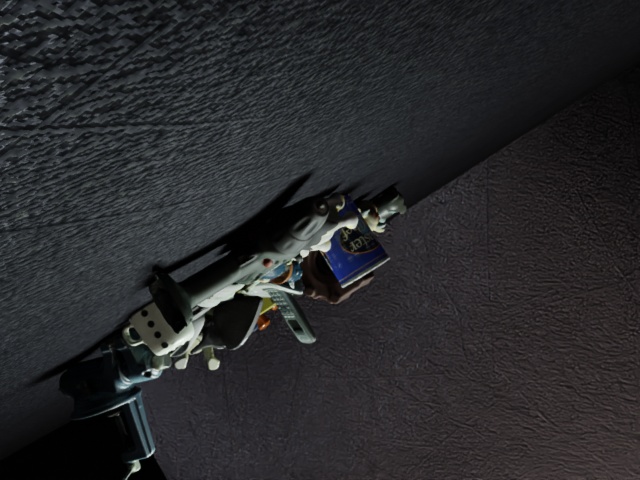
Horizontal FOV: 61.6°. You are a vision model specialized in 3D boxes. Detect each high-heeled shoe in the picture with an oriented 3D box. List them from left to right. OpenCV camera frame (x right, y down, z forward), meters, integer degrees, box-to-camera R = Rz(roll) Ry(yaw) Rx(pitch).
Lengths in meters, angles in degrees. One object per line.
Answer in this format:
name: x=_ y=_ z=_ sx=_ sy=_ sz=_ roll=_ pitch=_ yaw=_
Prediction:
high-heeled shoe: x=-0.162 y=0.156 z=1.066 sx=0.249 sy=0.086 sz=0.145 roll=-35 pitch=179 yaw=32

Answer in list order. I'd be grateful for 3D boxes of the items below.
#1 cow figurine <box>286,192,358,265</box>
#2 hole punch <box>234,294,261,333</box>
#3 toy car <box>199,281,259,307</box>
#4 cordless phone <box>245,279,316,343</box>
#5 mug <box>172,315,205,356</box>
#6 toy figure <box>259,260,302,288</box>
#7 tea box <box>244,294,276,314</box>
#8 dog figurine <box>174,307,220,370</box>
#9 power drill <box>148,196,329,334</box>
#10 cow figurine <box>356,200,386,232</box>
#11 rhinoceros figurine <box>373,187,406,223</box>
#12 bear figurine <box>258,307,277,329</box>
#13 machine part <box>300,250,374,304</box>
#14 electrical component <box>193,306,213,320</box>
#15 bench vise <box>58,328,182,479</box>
cow figurine: x=-0.025 y=-0.007 z=0.872 sx=0.098 sy=0.068 sz=0.167 roll=-19 pitch=164 yaw=-45
hole punch: x=-0.216 y=0.181 z=1.341 sx=0.142 sy=0.116 sz=0.092 roll=-27 pitch=160 yaw=-28
toy car: x=-0.151 y=0.072 z=0.947 sx=0.073 sy=0.056 sz=0.201 roll=-34 pitch=176 yaw=22
cordless phone: x=-0.084 y=0.135 z=1.117 sx=0.147 sy=0.184 sz=0.089 roll=-12 pitch=-159 yaw=47
mug: x=-0.276 y=0.180 z=1.063 sx=0.109 sy=0.081 sz=0.107 roll=-61 pitch=175 yaw=19
toy figure: x=-0.079 y=0.045 z=0.954 sx=0.064 sy=0.058 sz=0.154 roll=-49 pitch=155 yaw=5
tea box: x=-0.125 y=0.117 z=1.350 sx=0.068 sy=0.098 sz=0.169 roll=-35 pitch=173 yaw=19
dog figurine: x=-0.292 y=0.193 z=1.253 sx=0.172 sy=0.121 sz=0.191 roll=-66 pitch=-152 yaw=9
power drill: x=-0.109 y=0.028 z=0.689 sx=0.207 sy=0.086 sz=0.232 roll=-38 pitch=-178 yaw=-31
cow figurine: x=0.061 y=-0.007 z=1.175 sx=0.195 sy=0.085 sz=0.127 roll=-55 pitch=-155 yaw=-15
rhinoceros figurine: x=0.128 y=-0.057 z=1.338 sx=0.190 sy=0.073 sz=0.112 roll=-34 pitch=176 yaw=19
bear figurine: x=-0.215 y=0.199 z=1.484 sx=0.120 sy=0.132 sz=0.196 roll=-59 pitch=169 yaw=22
machine part: x=0.024 y=0.039 z=1.088 sx=0.179 sy=0.179 sz=0.056 roll=-34 pitch=172 yaw=27
electrical component: x=-0.240 y=0.122 z=0.959 sx=0.119 sy=0.048 sz=0.075 roll=-35 pitch=174 yaw=20
bench vise: x=-0.336 y=0.281 z=0.934 sx=0.224 sy=0.240 sz=0.129 roll=-17 pitch=180 yaw=6
